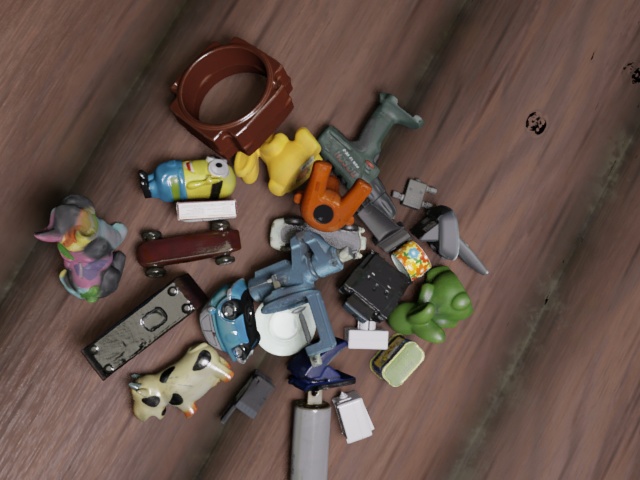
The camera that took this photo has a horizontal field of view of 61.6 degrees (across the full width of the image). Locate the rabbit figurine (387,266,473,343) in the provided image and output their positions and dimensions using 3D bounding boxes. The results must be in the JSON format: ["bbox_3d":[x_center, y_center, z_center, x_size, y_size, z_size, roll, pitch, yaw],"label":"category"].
[{"bbox_3d":[0.223,0.152,1.103,0.170,0.159,0.121,-26,103,6],"label":"rabbit figurine"}]

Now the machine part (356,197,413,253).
[{"bbox_3d":[0.122,-0.032,1.094,0.084,0.039,0.138,-28,119,29],"label":"machine part"}]

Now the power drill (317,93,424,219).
[{"bbox_3d":[0.122,-0.183,1.117,0.232,0.086,0.207,40,93,-3],"label":"power drill"}]

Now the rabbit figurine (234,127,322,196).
[{"bbox_3d":[-0.099,-0.177,1.077,0.162,0.122,0.173,-43,82,2],"label":"rabbit figurine"}]

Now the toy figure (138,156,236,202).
[{"bbox_3d":[-0.255,-0.116,1.048,0.180,0.089,0.082,-11,66,-10],"label":"toy figure"}]

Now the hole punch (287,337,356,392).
[{"bbox_3d":[-0.002,0.244,1.064,0.116,0.142,0.092,-8,92,-23],"label":"hole punch"}]

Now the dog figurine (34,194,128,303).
[{"bbox_3d":[-0.424,0.020,0.952,0.108,0.219,0.191,6,87,-6],"label":"dog figurine"}]

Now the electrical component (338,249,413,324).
[{"bbox_3d":[0.106,0.103,1.094,0.115,0.058,0.134,37,67,4],"label":"electrical component"}]

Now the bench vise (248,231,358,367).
[{"bbox_3d":[-0.019,0.112,1.012,0.224,0.128,0.240,-20,75,7],"label":"bench vise"}]

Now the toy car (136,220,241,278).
[{"bbox_3d":[-0.258,0.017,1.062,0.202,0.053,0.089,-10,76,-8],"label":"toy car"}]

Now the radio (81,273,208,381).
[{"bbox_3d":[-0.324,0.159,1.009,0.229,0.131,0.073,-39,94,-8],"label":"radio"}]

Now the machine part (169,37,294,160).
[{"bbox_3d":[-0.169,-0.272,1.023,0.201,0.087,0.201,38,84,22],"label":"machine part"}]

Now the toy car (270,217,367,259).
[{"bbox_3d":[-0.002,-0.003,1.103,0.202,0.056,0.073,6,87,-11],"label":"toy car"}]

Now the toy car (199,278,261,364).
[{"bbox_3d":[-0.181,0.159,1.056,0.103,0.109,0.161,-5,102,13],"label":"toy car"}]

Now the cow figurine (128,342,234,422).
[{"bbox_3d":[-0.279,0.275,1.039,0.195,0.085,0.127,-41,101,-5],"label":"cow figurine"}]

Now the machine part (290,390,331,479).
[{"bbox_3d":[-0.020,0.413,1.082,0.079,0.079,0.243,4,89,-9],"label":"machine part"}]

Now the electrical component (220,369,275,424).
[{"bbox_3d":[-0.143,0.320,1.064,0.048,0.075,0.119,37,80,-7],"label":"electrical component"}]

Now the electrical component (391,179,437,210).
[{"bbox_3d":[0.202,-0.100,1.154,0.094,0.021,0.063,16,86,-6],"label":"electrical component"}]

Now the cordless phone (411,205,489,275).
[{"bbox_3d":[0.286,0.018,1.104,0.184,0.146,0.089,43,96,-7],"label":"cordless phone"}]

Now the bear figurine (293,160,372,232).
[{"bbox_3d":[0.019,-0.087,1.029,0.120,0.196,0.132,26,107,-5],"label":"bear figurine"}]
